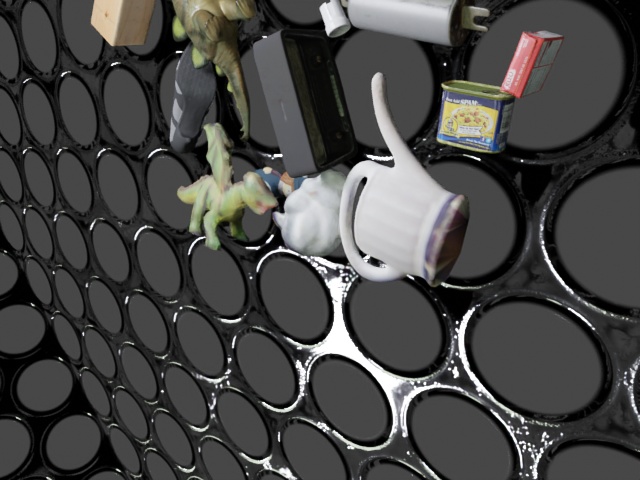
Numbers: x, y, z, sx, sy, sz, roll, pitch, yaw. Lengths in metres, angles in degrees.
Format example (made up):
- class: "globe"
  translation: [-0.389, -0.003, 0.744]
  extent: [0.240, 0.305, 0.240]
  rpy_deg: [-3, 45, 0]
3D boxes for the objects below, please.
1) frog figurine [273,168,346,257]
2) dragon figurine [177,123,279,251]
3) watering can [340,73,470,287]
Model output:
- class: "frog figurine"
  translation: [0.003, -0.047, 0.934]
  extent: [0.136, 0.126, 0.157]
  rpy_deg: [35, 126, -18]
- class: "dragon figurine"
  translation: [-0.217, -0.128, 1.087]
  extent: [0.415, 0.123, 0.239]
  rpy_deg: [35, 122, 43]
- class: "watering can"
  translation: [0.132, -0.070, 0.816]
  extent: [0.226, 0.105, 0.341]
  rpy_deg: [25, 122, 30]
